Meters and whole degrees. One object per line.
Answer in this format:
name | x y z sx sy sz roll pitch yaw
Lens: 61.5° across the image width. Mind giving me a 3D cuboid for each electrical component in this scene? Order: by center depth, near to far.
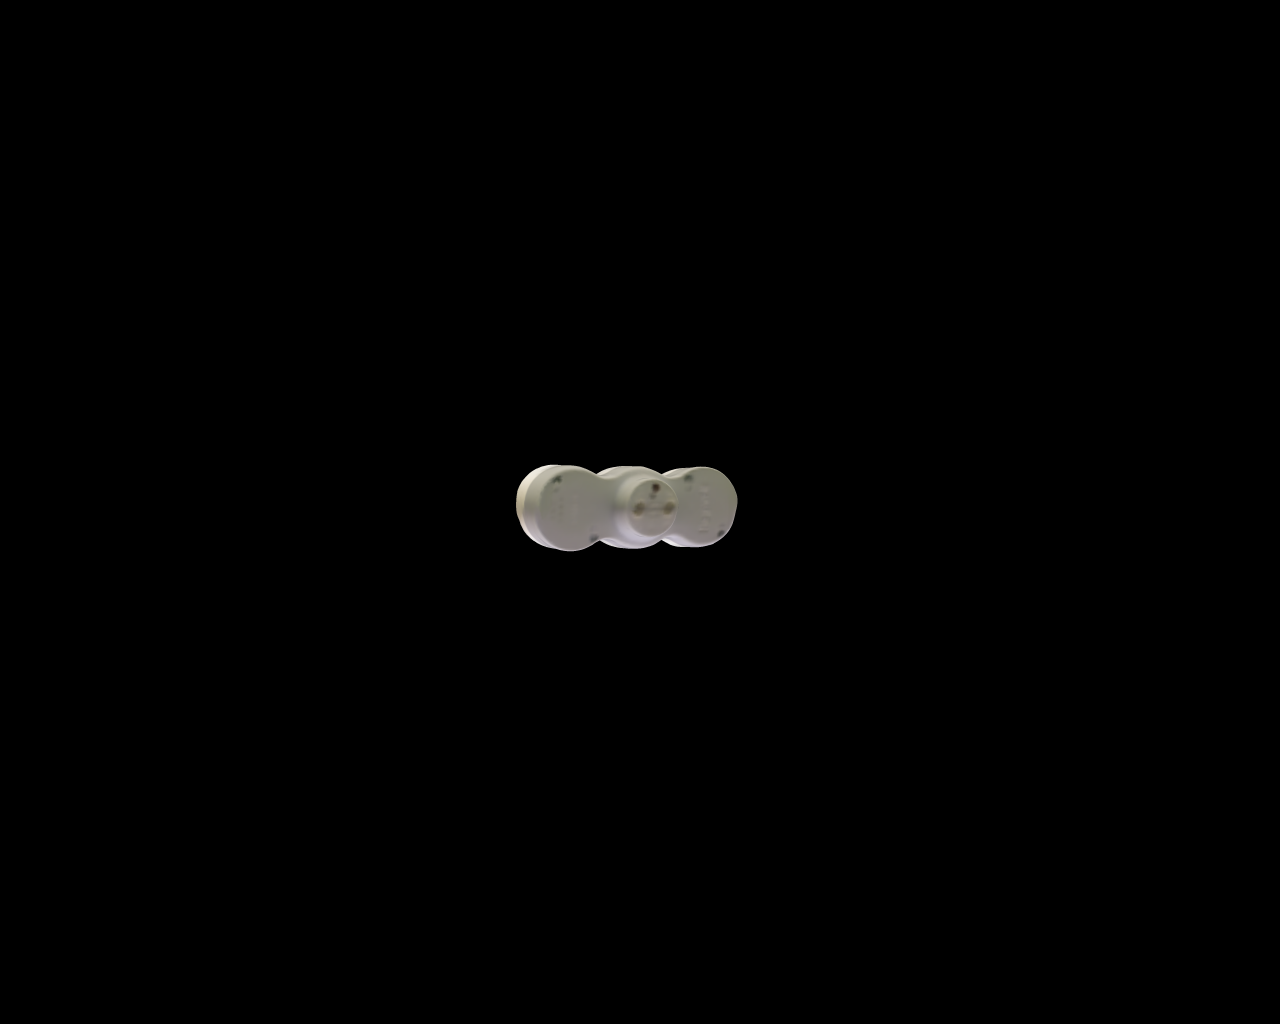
electrical component | 0.001 -0.003 0.650 0.138 0.052 0.073 0 0 -25
